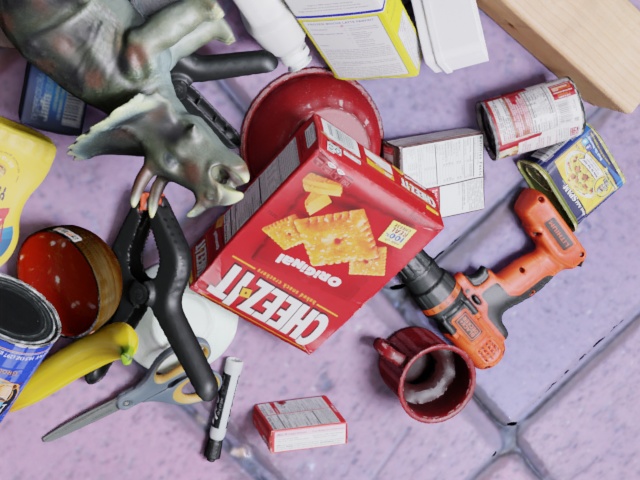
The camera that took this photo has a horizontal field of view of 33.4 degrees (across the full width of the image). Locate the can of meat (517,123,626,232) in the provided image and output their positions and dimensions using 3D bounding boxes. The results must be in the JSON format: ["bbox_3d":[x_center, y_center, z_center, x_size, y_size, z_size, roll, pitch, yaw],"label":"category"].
[{"bbox_3d":[0.286,-0.075,1.209,0.084,0.057,0.102,-40,114,-7],"label":"can of meat"}]

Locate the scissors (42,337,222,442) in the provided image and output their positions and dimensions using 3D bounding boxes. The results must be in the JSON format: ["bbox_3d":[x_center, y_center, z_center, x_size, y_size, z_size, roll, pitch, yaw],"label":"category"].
[{"bbox_3d":[-0.189,0.176,1.141,0.202,0.016,0.096,-37,130,8],"label":"scissors"}]

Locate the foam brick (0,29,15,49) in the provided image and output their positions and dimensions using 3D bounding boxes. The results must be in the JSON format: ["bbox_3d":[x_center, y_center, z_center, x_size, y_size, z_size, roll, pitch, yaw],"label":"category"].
[{"bbox_3d":[-0.303,-0.207,0.979,0.078,0.051,0.053,9,103,-20],"label":"foam brick"}]

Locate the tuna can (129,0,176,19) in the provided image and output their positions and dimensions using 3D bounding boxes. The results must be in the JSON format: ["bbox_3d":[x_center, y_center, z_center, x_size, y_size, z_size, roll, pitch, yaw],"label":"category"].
[{"bbox_3d":[-0.145,-0.237,1.032,0.086,0.034,0.086,-5,106,-17],"label":"tuna can"}]

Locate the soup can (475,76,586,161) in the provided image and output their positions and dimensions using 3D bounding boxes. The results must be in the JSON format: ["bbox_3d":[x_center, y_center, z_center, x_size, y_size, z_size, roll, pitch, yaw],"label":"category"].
[{"bbox_3d":[0.228,-0.132,1.157,0.102,0.068,0.068,-17,110,-1],"label":"soup can"}]

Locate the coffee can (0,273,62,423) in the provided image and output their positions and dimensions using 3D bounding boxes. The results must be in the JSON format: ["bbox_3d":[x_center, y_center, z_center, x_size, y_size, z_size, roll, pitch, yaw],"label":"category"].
[{"bbox_3d":[-0.325,0.115,1.014,0.102,0.103,0.140,28,112,-23],"label":"coffee can"}]

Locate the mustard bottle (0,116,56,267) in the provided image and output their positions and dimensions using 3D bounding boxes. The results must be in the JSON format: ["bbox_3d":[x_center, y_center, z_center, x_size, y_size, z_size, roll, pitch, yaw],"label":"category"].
[{"bbox_3d":[-0.331,-0.024,1.017,0.096,0.058,0.192,22,98,-27],"label":"mustard bottle"}]

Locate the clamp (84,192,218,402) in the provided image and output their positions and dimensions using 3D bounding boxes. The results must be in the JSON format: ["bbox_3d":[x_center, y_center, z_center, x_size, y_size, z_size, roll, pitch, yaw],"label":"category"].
[{"bbox_3d":[-0.162,0.059,1.068,0.036,0.165,0.210,-3,102,-60],"label":"clamp"}]

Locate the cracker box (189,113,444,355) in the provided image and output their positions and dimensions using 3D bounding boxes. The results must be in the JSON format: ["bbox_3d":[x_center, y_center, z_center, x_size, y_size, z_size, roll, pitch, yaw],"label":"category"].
[{"bbox_3d":[-0.007,0.001,1.080,0.164,0.072,0.214,32,117,-25],"label":"cracker box"}]

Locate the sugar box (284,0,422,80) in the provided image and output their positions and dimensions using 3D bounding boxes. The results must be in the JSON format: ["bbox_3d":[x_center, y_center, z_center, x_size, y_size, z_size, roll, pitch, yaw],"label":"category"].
[{"bbox_3d":[0.029,-0.218,1.020,0.176,0.093,0.048,52,44,-55],"label":"sugar box"}]

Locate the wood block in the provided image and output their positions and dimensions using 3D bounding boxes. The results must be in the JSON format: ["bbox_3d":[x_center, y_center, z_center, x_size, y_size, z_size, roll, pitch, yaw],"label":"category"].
[{"bbox_3d":[0.268,-0.234,1.140,0.206,0.091,0.090,35,92,-24],"label":"wood block"}]

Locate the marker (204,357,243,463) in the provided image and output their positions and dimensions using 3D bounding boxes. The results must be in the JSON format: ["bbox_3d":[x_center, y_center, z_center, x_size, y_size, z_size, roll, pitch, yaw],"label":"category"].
[{"bbox_3d":[-0.107,0.188,1.172,0.020,0.020,0.121,10,101,-21],"label":"marker"}]

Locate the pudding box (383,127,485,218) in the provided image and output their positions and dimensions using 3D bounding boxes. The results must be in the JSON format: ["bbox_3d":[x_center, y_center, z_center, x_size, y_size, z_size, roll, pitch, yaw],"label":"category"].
[{"bbox_3d":[0.125,-0.070,1.160,0.113,0.039,0.090,-12,108,-27],"label":"pudding box"}]

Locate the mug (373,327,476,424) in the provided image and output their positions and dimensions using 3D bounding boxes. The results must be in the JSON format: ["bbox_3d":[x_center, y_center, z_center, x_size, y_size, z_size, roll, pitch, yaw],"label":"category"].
[{"bbox_3d":[0.107,0.142,1.196,0.117,0.082,0.093,29,94,-23],"label":"mug"}]

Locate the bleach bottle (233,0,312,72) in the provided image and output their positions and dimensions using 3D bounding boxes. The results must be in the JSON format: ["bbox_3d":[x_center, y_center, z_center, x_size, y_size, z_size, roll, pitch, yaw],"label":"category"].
[{"bbox_3d":[-0.080,-0.273,1.020,0.068,0.102,0.250,-27,121,9],"label":"bleach bottle"}]

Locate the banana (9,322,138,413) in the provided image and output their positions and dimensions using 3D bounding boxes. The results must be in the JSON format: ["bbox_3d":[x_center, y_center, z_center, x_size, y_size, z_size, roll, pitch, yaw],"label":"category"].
[{"bbox_3d":[-0.241,0.121,1.061,0.198,0.069,0.037,-26,99,35],"label":"banana"}]

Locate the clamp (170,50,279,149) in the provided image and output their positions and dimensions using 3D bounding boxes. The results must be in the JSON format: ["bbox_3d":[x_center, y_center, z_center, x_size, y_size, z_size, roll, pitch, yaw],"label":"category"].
[{"bbox_3d":[-0.135,-0.149,1.049,0.171,0.039,0.120,11,127,-8],"label":"clamp"}]

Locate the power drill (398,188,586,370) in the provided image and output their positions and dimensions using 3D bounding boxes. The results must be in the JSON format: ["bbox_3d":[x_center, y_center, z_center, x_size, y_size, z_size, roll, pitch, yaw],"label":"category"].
[{"bbox_3d":[0.193,0.029,1.208,0.187,0.057,0.184,-41,110,-2],"label":"power drill"}]

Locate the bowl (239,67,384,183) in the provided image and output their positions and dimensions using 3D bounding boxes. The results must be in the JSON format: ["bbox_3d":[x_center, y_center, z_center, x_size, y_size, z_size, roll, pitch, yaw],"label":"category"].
[{"bbox_3d":[0.001,-0.096,1.109,0.162,0.055,0.162,-5,106,-18],"label":"bowl"}]

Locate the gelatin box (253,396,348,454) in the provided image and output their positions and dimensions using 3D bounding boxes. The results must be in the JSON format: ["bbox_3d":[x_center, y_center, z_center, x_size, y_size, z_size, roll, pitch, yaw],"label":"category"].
[{"bbox_3d":[-0.023,0.203,1.175,0.089,0.073,0.030,-5,107,-18],"label":"gelatin box"}]
